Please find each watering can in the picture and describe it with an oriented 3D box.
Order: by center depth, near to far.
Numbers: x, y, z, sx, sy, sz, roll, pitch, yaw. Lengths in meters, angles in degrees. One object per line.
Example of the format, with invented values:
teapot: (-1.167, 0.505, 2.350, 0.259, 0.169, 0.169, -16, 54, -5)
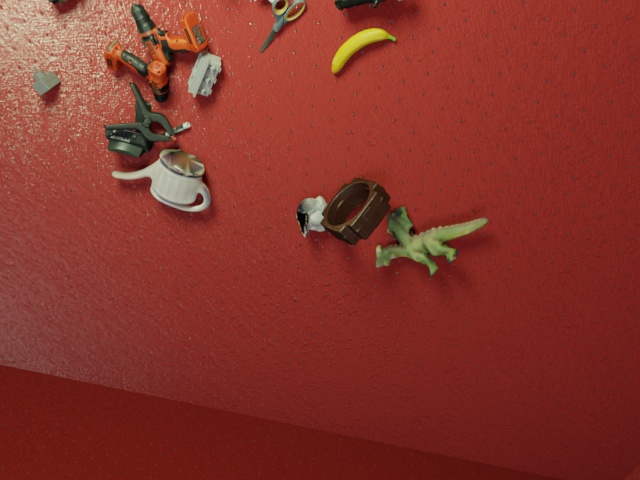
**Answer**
watering can: (-0.524, -0.213, 1.737, 0.347, 0.106, 0.219, 23, 130, -9)

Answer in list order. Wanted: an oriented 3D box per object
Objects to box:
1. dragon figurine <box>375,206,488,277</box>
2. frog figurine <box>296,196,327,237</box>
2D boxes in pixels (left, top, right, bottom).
dragon figurine: (0.334, -0.017, 1.727, 0.242, 0.125, 0.403, 36, 127, -8)
frog figurine: (0.005, -0.088, 1.752, 0.160, 0.125, 0.134, -17, 124, -21)
